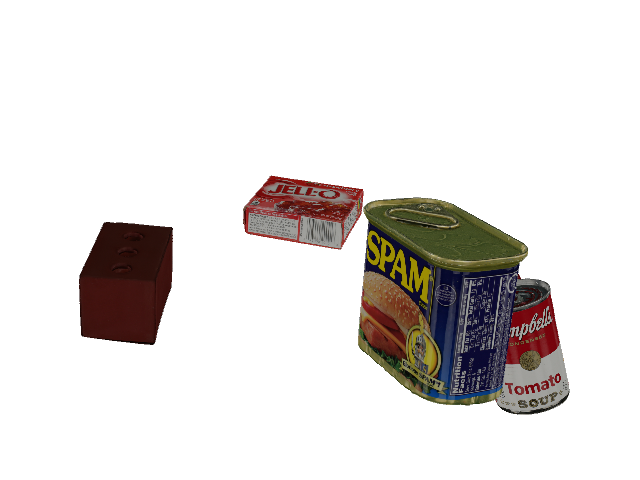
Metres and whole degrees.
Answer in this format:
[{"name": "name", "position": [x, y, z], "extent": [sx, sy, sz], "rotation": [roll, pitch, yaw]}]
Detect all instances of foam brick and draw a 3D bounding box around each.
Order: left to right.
[{"name": "foam brick", "position": [-0.135, 0.029, 0.751], "extent": [0.053, 0.051, 0.078], "rotation": [5, 30, -1]}]

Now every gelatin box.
[{"name": "gelatin box", "position": [-0.014, -0.026, 0.928], "extent": [0.089, 0.030, 0.073], "rotation": [10, 27, 13]}]

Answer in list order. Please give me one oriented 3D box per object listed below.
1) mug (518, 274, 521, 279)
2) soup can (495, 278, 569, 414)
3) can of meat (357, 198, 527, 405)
[{"name": "mug", "position": [0.169, 0.052, 1.206], "extent": [0.117, 0.081, 0.093], "rotation": [7, 24, 4]}, {"name": "soup can", "position": [0.178, 0.094, 0.944], "extent": [0.068, 0.102, 0.068], "rotation": [-14, 16, 4]}, {"name": "can of meat", "position": [0.062, 0.031, 0.581], "extent": [0.057, 0.084, 0.102], "rotation": [-5, 21, -25]}]
